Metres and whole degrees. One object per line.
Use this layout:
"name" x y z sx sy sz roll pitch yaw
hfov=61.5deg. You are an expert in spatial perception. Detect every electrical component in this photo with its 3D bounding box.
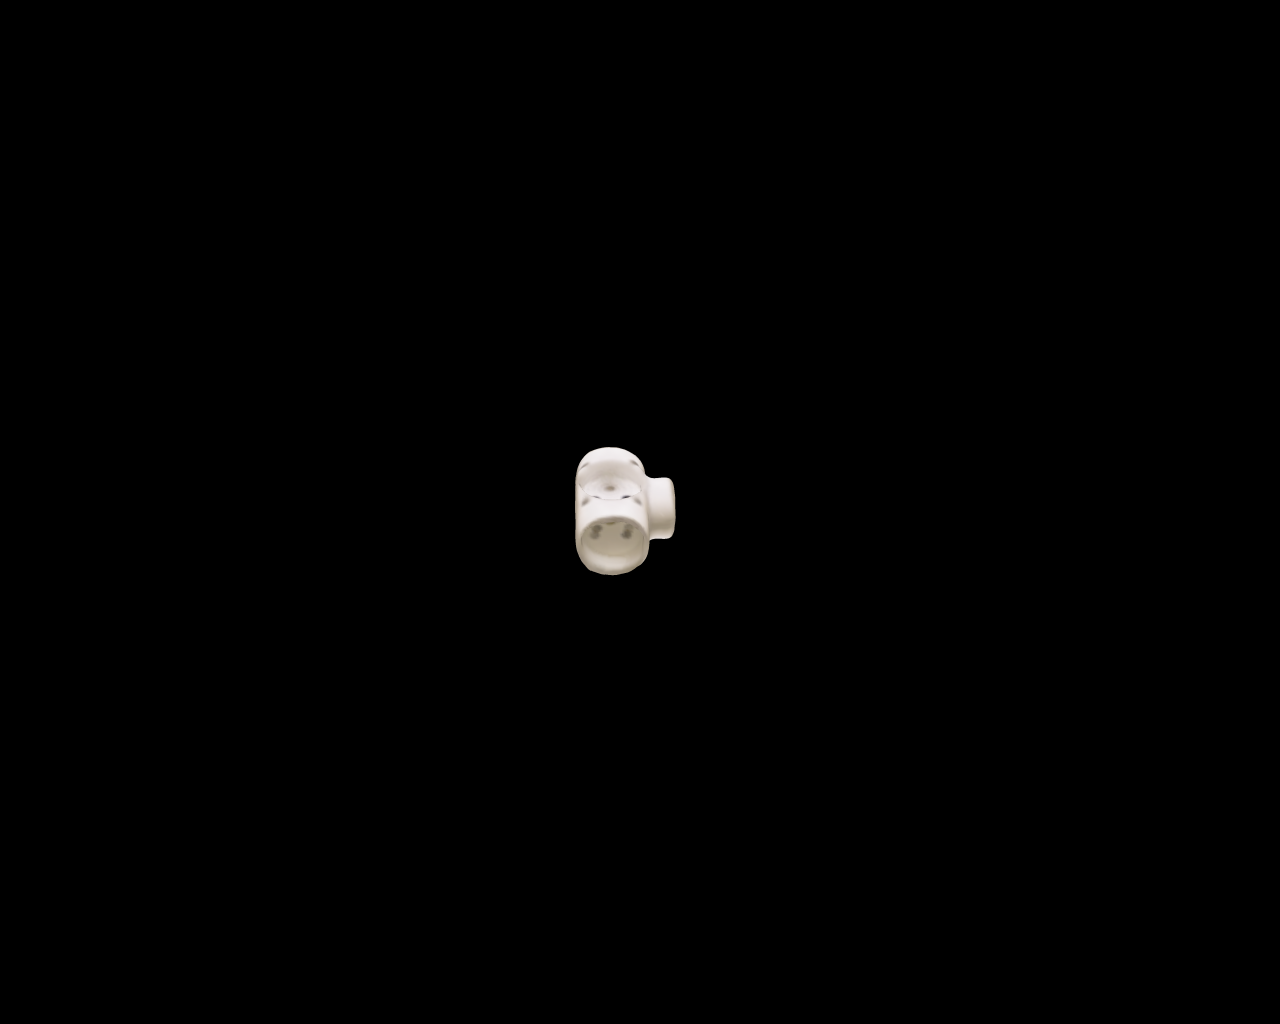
"electrical component" 0.001 -0.003 0.650 0.079 0.044 0.077 -1 35 -2
